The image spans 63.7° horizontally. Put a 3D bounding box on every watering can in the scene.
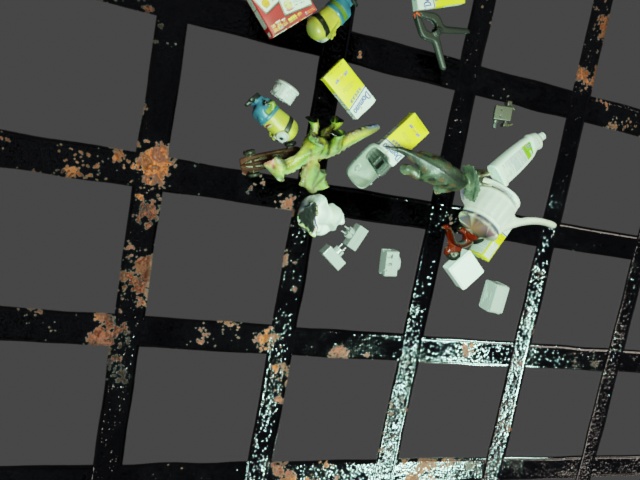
[{"bbox_3d":[0.633,-0.087,1.801,0.350,0.102,0.227,35,68,15],"label":"watering can"}]

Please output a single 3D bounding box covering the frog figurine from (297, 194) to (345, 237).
[{"bbox_3d":[0.005,-0.085,1.690,0.161,0.122,0.137,-18,100,-51],"label":"frog figurine"}]

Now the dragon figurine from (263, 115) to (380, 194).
[{"bbox_3d":[0.012,-0.262,1.646,0.412,0.124,0.237,-7,130,-35],"label":"dragon figurine"}]
